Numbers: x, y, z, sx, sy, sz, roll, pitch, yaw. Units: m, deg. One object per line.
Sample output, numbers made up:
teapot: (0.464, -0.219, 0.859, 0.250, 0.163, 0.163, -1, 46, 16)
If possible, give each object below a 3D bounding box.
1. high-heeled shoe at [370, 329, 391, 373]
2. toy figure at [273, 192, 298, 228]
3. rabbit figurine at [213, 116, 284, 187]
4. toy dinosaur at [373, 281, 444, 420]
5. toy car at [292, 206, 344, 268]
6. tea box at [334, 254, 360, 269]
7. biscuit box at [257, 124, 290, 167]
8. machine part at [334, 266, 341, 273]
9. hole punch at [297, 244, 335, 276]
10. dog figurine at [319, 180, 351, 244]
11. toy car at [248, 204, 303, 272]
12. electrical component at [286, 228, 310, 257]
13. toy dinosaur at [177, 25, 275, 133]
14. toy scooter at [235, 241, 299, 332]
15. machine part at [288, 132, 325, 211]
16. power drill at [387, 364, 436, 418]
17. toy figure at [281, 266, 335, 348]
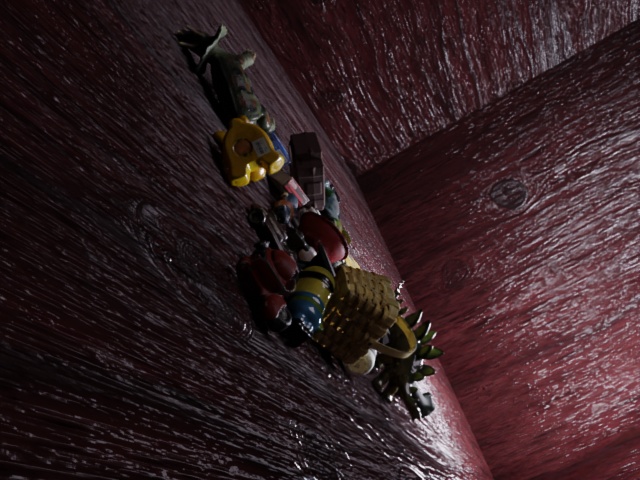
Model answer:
high-heeled shoe: (0.116, 0.233, 1.387, 0.145, 0.086, 0.249, 64, 19, -18)
toy figure: (-0.087, -0.073, 1.321, 0.064, 0.058, 0.154, 51, 18, -13)
rabbit figurine: (-0.164, -0.183, 1.169, 0.162, 0.122, 0.173, 54, -4, 9)
toy dinosaur: (0.226, 0.288, 1.487, 0.104, 0.199, 0.472, 58, 13, -35)
toy car: (-0.003, -0.004, 1.482, 0.201, 0.073, 0.056, 56, 11, -25)
tea box: (0.073, 0.088, 1.618, 0.169, 0.068, 0.098, 47, 18, -49)
biscuit box: (-0.160, -0.290, 1.513, 0.202, 0.059, 0.063, 54, 12, -34)
machine part: (0.078, 0.162, 1.494, 0.179, 0.056, 0.179, 58, 10, -17)
hole punch: (-0.007, 0.087, 1.218, 0.142, 0.092, 0.115, 66, 4, 32)
dog figurine: (0.028, -0.067, 1.720, 0.191, 0.108, 0.219, 35, 33, -73)
toy car: (-0.088, 0.010, 1.123, 0.202, 0.053, 0.089, 65, 14, 10)
electrical component: (-0.066, 0.002, 1.203, 0.093, 0.063, 0.021, 52, 15, -37)
toy dinosaur: (-0.212, -0.360, 1.329, 0.404, 0.131, 0.192, 66, 23, -1)
toy scooter: (-0.093, 0.059, 0.921, 0.135, 0.075, 0.184, 55, 17, -27)
machine part: (-0.041, -0.197, 1.570, 0.202, 0.087, 0.200, -102, -172, -54)
power drill: (0.278, 0.433, 1.675, 0.207, 0.086, 0.232, 62, 12, -17)
toy figure: (-0.023, 0.120, 1.009, 0.180, 0.089, 0.082, -73, 158, -59)
